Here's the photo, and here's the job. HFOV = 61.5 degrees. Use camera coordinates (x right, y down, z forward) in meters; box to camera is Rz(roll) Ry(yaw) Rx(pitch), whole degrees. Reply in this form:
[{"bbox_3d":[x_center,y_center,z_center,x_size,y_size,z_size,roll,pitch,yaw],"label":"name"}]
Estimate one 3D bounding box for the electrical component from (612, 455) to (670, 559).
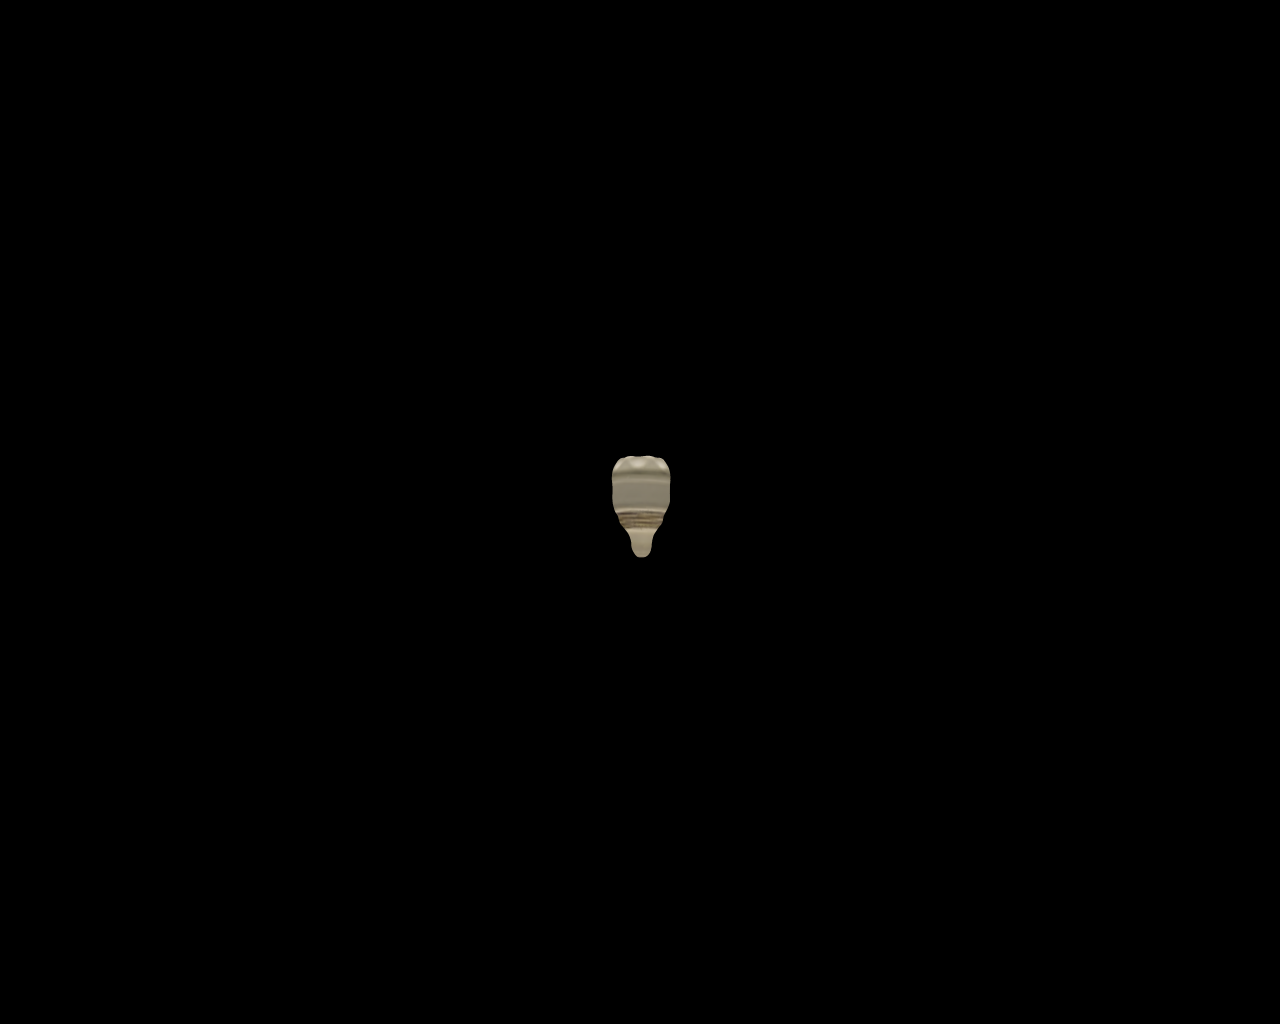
[{"bbox_3d":[0.001,-0.003,0.650,0.035,0.061,0.035,0,-4,0],"label":"electrical component"}]
